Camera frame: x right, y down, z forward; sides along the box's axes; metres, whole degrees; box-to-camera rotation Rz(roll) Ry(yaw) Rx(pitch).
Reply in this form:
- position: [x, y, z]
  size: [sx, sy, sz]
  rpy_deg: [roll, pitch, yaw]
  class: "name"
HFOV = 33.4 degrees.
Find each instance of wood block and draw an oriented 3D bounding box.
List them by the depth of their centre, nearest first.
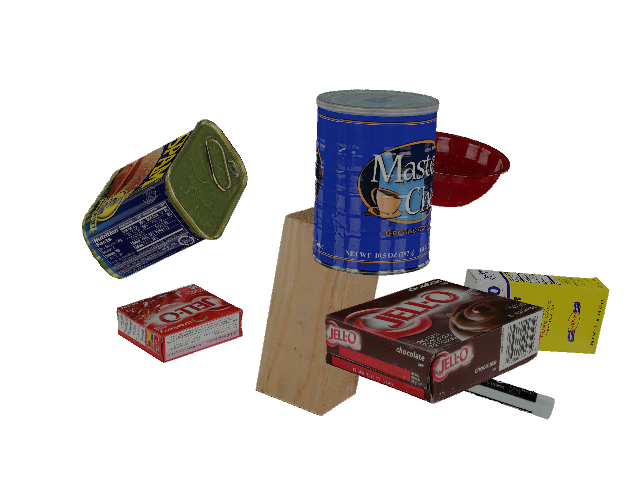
- position: [0.001, 0.075, 1.193]
  size: [0.090, 0.206, 0.090]
  rpy_deg: [17, 17, 24]
  class: "wood block"

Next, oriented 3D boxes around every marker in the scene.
- position: [0.138, 0.124, 0.906]
  size: [0.121, 0.020, 0.020]
  rpy_deg: [18, 2, 6]
  class: "marker"

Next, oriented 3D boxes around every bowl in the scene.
- position: [0.143, -0.083, 1.282]
  size: [0.162, 0.055, 0.162]
  rpy_deg: [7, 23, -3]
  class: "bowl"

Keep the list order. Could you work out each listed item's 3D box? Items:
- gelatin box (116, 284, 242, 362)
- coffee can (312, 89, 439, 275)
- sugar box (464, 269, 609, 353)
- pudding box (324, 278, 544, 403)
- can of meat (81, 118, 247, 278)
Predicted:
- position: [-0.125, 0.072, 0.953]
  size: [0.089, 0.030, 0.073]
  rpy_deg: [-17, 28, -39]
  class: "gelatin box"
- position: [0.046, -0.052, 0.910]
  size: [0.103, 0.140, 0.103]
  rpy_deg: [2, 16, -1]
  class: "coffee can"
- position: [0.265, 0.090, 1.339]
  size: [0.176, 0.093, 0.048]
  rpy_deg: [3, 19, -12]
  class: "sugar box"
- position: [0.072, 0.060, 0.675]
  size: [0.113, 0.039, 0.090]
  rpy_deg: [-12, 20, -43]
  class: "pudding box"
- position: [-0.108, -0.028, 0.734]
  size: [0.084, 0.057, 0.102]
  rpy_deg: [-25, 24, 26]
  class: "can of meat"
